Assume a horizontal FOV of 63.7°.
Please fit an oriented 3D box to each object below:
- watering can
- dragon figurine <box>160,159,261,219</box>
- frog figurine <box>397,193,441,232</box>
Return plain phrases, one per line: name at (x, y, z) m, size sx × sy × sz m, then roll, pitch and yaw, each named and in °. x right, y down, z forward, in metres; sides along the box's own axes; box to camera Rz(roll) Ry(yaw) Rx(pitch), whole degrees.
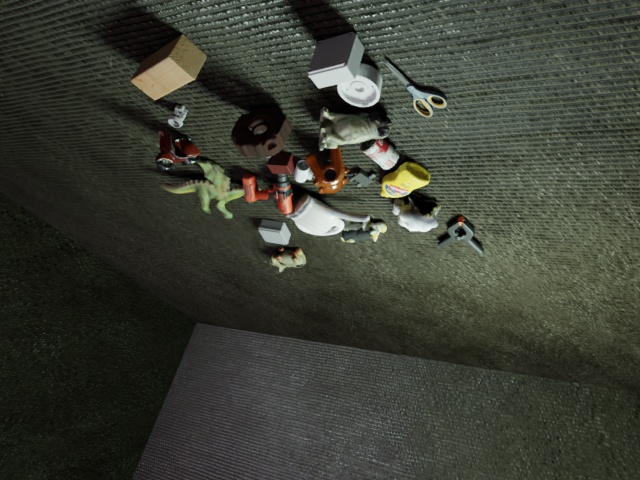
watering can at (0.006, -0.095, 1.887) m, size 0.222 × 0.106 × 0.344 m, roll 33°, pitch 152°, yaw -27°
dragon figurine at (-0.423, -0.220, 1.969) m, size 0.410 × 0.125 × 0.237 m, roll 16°, pitch 136°, yaw 0°
frog figurine at (0.324, -0.065, 1.731) m, size 0.137 × 0.125 × 0.156 m, roll 3°, pitch 144°, yaw -13°
